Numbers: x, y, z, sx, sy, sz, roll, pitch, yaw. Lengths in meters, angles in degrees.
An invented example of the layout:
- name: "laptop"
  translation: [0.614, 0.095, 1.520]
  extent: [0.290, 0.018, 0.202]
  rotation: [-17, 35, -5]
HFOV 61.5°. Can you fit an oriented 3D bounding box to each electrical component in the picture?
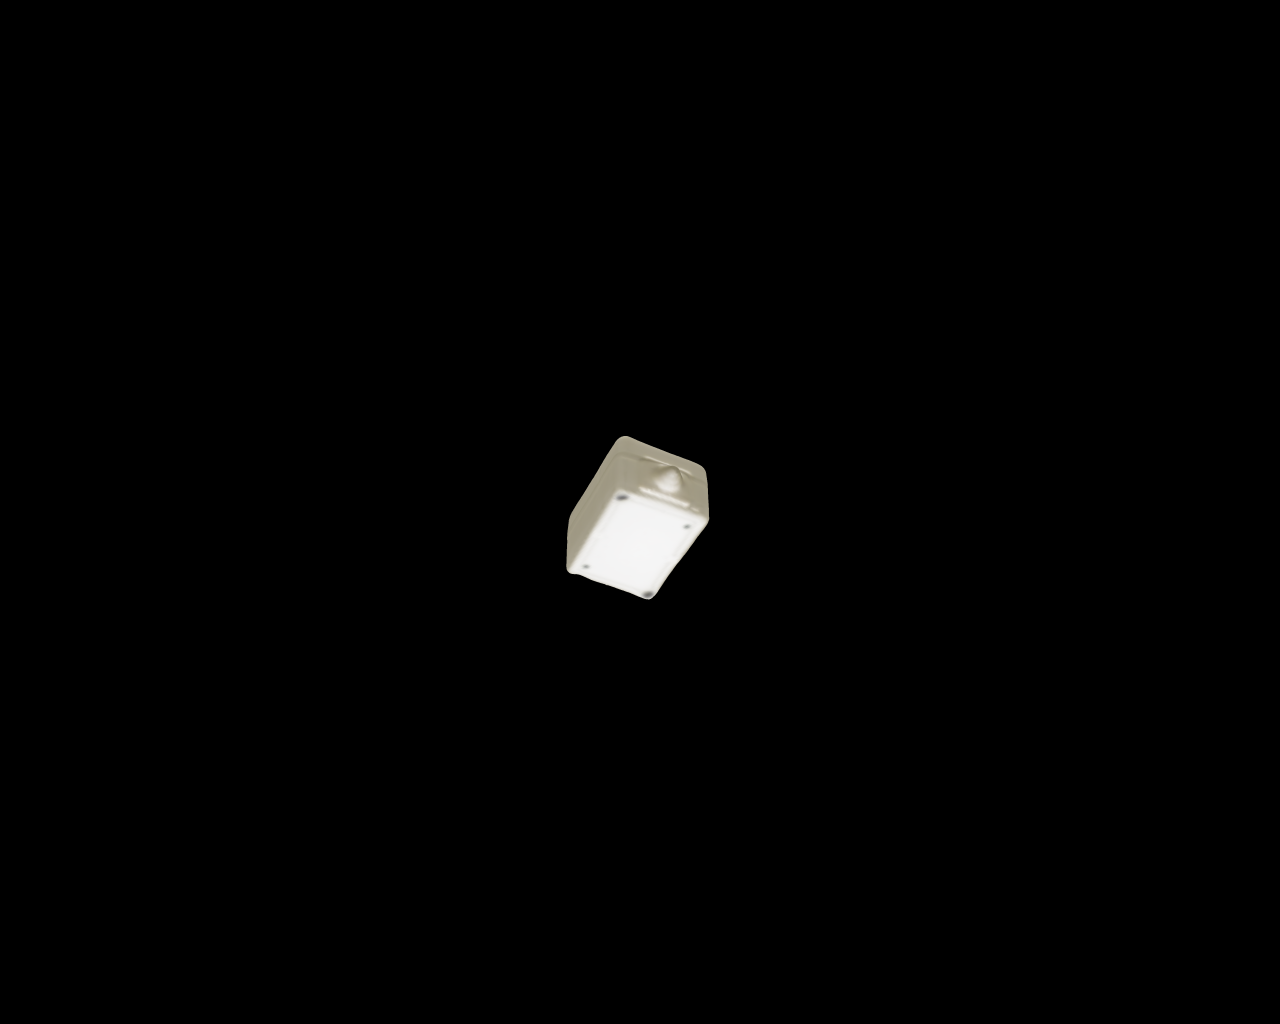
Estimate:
- name: "electrical component"
  translation: [0.001, -0.003, 0.650]
  extent: [0.062, 0.061, 0.096]
  rotation: [20, -50, -17]
